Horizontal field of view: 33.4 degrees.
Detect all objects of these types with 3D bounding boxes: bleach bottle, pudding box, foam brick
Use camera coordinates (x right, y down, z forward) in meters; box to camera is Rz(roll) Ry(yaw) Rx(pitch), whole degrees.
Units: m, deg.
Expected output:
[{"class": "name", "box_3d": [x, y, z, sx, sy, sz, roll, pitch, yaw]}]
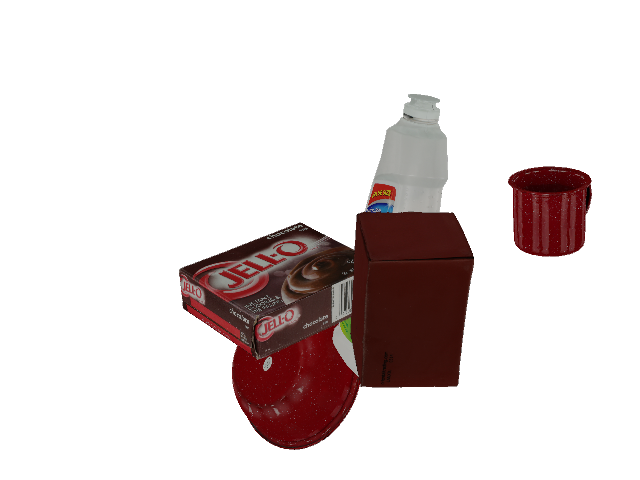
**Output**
[{"class": "bleach bottle", "box_3d": [0.068, -0.006, 0.950, 0.068, 0.251, 0.103, 3, 19, -16]}, {"class": "pudding box", "box_3d": [-0.028, 0.032, 0.746, 0.113, 0.039, 0.090, -20, 33, -36]}, {"class": "foam brick", "box_3d": [0.044, 0.030, 0.544, 0.053, 0.078, 0.051, 0, 30, -5]}]

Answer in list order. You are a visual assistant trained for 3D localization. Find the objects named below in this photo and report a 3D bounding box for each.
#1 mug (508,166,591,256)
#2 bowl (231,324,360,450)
[{"class": "mug", "box_3d": [0.274, -0.036, 1.241, 0.117, 0.081, 0.093, -22, 28, -36]}, {"class": "bowl", "box_3d": [-0.037, 0.127, 1.079, 0.162, 0.162, 0.055, 0, -15, 40]}]
